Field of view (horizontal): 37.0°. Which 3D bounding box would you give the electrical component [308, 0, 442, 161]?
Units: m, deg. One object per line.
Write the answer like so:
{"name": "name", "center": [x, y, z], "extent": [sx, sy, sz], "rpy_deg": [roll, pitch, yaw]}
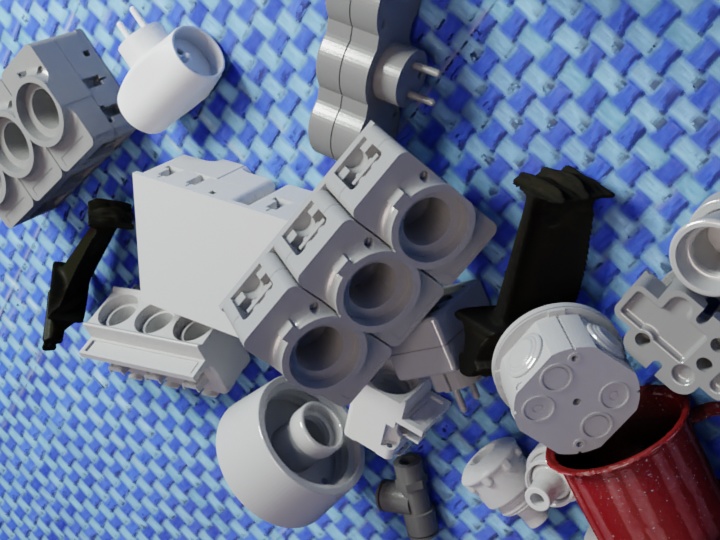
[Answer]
{"name": "electrical component", "center": [0.017, -0.123, 0.663], "extent": [0.074, 0.052, 0.138], "rpy_deg": [25, 125, 24]}

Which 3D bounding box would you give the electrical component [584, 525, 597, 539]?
{"name": "electrical component", "center": [0.166, 0.189, 0.721], "extent": [0.044, 0.044, 0.065], "rpy_deg": [26, 120, 23]}

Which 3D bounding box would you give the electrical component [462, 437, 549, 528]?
{"name": "electrical component", "center": [0.105, 0.150, 0.743], "extent": [0.062, 0.048, 0.048], "rpy_deg": [49, 131, -3]}

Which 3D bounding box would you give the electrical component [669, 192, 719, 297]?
{"name": "electrical component", "center": [0.199, -0.016, 0.586], "extent": [0.045, 0.055, 0.045], "rpy_deg": [16, 121, 28]}

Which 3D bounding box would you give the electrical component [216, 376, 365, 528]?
{"name": "electrical component", "center": [-0.045, 0.129, 0.799], "extent": [0.108, 0.108, 0.060], "rpy_deg": [51, 125, 3]}

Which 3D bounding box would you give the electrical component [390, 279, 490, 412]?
{"name": "electrical component", "center": [0.060, 0.056, 0.712], "extent": [0.047, 0.066, 0.076], "rpy_deg": [-14, 104, 39]}

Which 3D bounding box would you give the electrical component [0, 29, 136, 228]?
{"name": "electrical component", "center": [-0.256, -0.108, 0.856], "extent": [0.150, 0.062, 0.089], "rpy_deg": [-33, 92, 41]}

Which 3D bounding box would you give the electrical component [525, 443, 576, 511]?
{"name": "electrical component", "center": [0.129, 0.134, 0.705], "extent": [0.043, 0.062, 0.043], "rpy_deg": [16, 121, 28]}

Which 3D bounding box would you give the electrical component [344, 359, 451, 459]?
{"name": "electrical component", "center": [0.019, 0.098, 0.778], "extent": [0.081, 0.042, 0.063], "rpy_deg": [28, 127, 22]}

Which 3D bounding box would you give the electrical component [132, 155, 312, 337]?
{"name": "electrical component", "center": [-0.071, -0.009, 0.776], "extent": [0.186, 0.060, 0.105], "rpy_deg": [18, 121, 27]}

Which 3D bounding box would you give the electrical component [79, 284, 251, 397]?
{"name": "electrical component", "center": [-0.152, 0.057, 0.863], "extent": [0.121, 0.078, 0.063], "rpy_deg": [8, 138, 32]}

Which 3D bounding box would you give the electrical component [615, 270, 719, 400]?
{"name": "electrical component", "center": [0.190, 0.029, 0.613], "extent": [0.078, 0.057, 0.058], "rpy_deg": [42, 129, 11]}

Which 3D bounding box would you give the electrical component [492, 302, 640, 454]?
{"name": "electrical component", "center": [0.121, 0.064, 0.634], "extent": [0.080, 0.051, 0.080], "rpy_deg": [-2, 117, -5]}

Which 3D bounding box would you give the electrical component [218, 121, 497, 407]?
{"name": "electrical component", "center": [0.000, 0.000, 0.659], "extent": [0.150, 0.089, 0.061], "rpy_deg": [-50, 34, 7]}

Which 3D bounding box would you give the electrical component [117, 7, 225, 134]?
{"name": "electrical component", "center": [-0.146, -0.150, 0.769], "extent": [0.077, 0.044, 0.079], "rpy_deg": [-34, 91, 41]}
